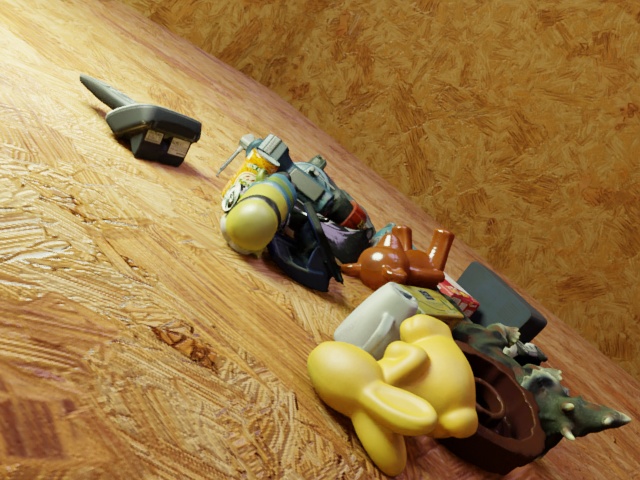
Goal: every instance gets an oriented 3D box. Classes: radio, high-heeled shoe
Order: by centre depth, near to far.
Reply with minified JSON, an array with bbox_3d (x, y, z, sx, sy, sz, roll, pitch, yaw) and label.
[{"bbox_3d":[-0.002,-0.003,1.025,0.145,0.086,0.248,9,-23,34],"label":"high-heeled shoe"},{"bbox_3d":[0.407,0.163,1.271,0.073,0.131,0.230,28,16,-31],"label":"radio"}]

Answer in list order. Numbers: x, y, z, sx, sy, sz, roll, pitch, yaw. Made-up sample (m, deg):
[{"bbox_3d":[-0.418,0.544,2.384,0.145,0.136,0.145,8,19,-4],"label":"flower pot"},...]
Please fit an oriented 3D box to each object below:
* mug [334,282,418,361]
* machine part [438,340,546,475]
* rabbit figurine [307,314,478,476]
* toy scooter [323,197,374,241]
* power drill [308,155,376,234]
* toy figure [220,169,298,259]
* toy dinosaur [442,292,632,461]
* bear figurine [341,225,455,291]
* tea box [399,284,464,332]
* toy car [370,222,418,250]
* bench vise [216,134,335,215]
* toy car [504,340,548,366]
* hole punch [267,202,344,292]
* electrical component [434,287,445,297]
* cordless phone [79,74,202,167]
[{"bbox_3d":[0.077,0.110,0.702,0.081,0.107,0.109,37,12,9],"label":"mug"},{"bbox_3d":[0.206,0.215,0.700,0.179,0.056,0.179,22,30,-13],"label":"machine part"},{"bbox_3d":[0.069,0.162,0.569,0.173,0.121,0.162,17,29,-17],"label":"rabbit figurine"},{"bbox_3d":[0.062,-0.025,1.138,0.135,0.075,0.184,40,-12,-13],"label":"toy scooter"},{"bbox_3d":[0.045,-0.109,1.331,0.207,0.086,0.232,42,7,-24],"label":"power drill"},{"bbox_3d":[-0.084,-0.050,0.799,0.082,0.089,0.180,34,38,0],"label":"toy figure"},{"bbox_3d":[0.285,0.207,0.894,0.192,0.131,0.405,21,14,-49],"label":"toy dinosaur"},{"bbox_3d":[0.128,0.026,0.875,0.120,0.132,0.195,4,-10,37],"label":"bear figurine"},{"bbox_3d":[0.142,0.128,0.823,0.068,0.098,0.169,46,15,29],"label":"tea box"},{"bbox_3d":[0.148,0.047,1.123,0.103,0.109,0.162,-8,54,-39],"label":"toy car"},{"bbox_3d":[-0.070,-0.117,1.087,0.224,0.129,0.240,26,-8,5],"label":"bench vise"},{"bbox_3d":[0.415,0.249,1.128,0.201,0.073,0.056,21,21,-47],"label":"toy car"},{"bbox_3d":[-0.025,0.020,0.837,0.115,0.092,0.142,63,-2,-27],"label":"hole punch"},{"bbox_3d":[0.211,0.106,0.953,0.063,0.021,0.094,53,13,-12],"label":"electrical component"},{"bbox_3d":[-0.303,-0.209,0.890,0.184,0.088,0.146,37,13,22],"label":"cordless phone"}]
